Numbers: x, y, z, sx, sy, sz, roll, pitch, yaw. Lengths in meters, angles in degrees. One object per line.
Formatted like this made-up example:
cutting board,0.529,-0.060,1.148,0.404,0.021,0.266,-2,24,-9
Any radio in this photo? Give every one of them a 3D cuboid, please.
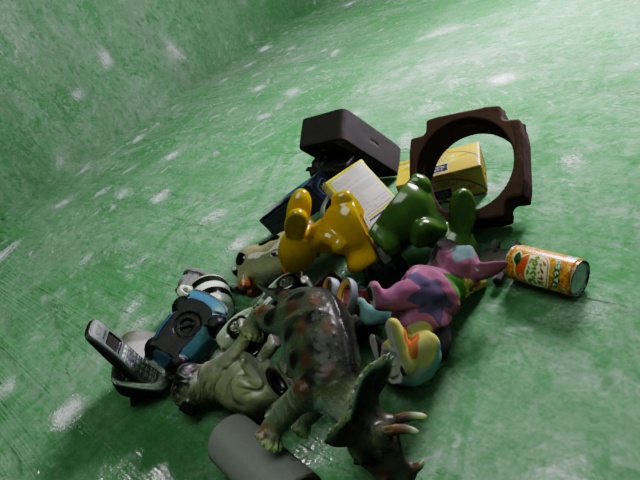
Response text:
radio,0.068,-0.203,1.183,0.131,0.229,0.073,-2,74,39

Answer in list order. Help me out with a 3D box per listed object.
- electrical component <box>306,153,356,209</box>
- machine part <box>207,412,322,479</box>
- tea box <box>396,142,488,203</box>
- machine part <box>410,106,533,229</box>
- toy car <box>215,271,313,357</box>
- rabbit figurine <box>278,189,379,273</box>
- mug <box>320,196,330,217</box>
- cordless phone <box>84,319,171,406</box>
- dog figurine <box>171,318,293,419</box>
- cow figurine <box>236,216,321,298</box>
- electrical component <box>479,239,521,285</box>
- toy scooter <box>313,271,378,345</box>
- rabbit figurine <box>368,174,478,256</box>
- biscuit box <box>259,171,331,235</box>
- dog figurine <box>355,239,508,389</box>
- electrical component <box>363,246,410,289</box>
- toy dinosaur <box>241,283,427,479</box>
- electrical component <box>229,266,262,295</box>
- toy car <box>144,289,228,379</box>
electrical component,0.047,-0.115,1.152,0.115,0.134,0.058,-1,40,40
machine part,-0.074,0.294,0.694,0.079,0.079,0.243,-43,33,-24
tea box,0.246,-0.128,1.085,0.170,0.068,0.098,-13,33,21
machine part,0.266,-0.122,0.953,0.201,0.087,0.201,-5,75,32
toy car,-0.092,0.133,0.948,0.202,0.073,0.056,-41,35,-22
rabbit figurine,-0.002,-0.003,0.918,0.173,0.162,0.122,-25,32,20
mug,0.042,-0.033,1.069,0.081,0.109,0.107,-6,46,46
cordless phone,-0.346,0.189,0.955,0.089,0.184,0.147,-27,31,9
dog figurine,-0.143,0.240,0.831,0.190,0.121,0.172,-41,33,13
cow figurine,-0.070,0.021,1.032,0.195,0.085,0.127,-20,66,11
electrical component,0.284,0.034,0.859,0.063,0.021,0.094,4,44,41
toy scooter,0.031,0.105,0.900,0.184,0.075,0.135,-6,36,39
rabbit figurine,0.192,-0.018,0.883,0.159,0.170,0.121,-52,-8,13
biscuit box,-0.048,-0.074,1.164,0.203,0.062,0.059,-29,20,48
dog figurine,0.174,0.096,0.770,0.219,0.108,0.191,-15,64,-16
electrical component,0.116,0.057,0.923,0.075,0.047,0.119,-35,29,7
toy dinosaur,-0.004,0.142,0.723,0.192,0.131,0.405,-42,44,17
electrical component,-0.140,0.070,1.107,0.102,0.045,0.078,-5,36,32
toy car,-0.227,0.178,0.957,0.109,0.102,0.161,22,64,26
